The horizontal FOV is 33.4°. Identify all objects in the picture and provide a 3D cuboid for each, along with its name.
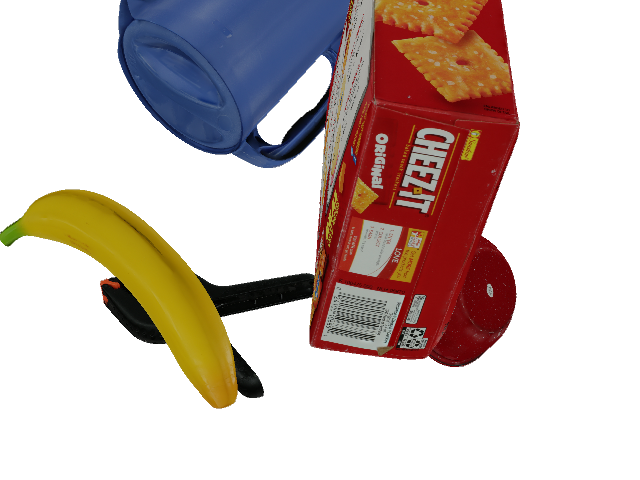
[{"bbox_3d":[-0.117,0.075,1.013,0.210,0.036,0.164,7,37,11],"label":"clamp"},{"bbox_3d":[-0.117,0.022,0.664,0.198,0.070,0.037,35,32,20],"label":"banana"},{"bbox_3d":[-0.039,-0.187,0.907,0.145,0.149,0.242,25,58,31],"label":"pitcher"},{"bbox_3d":[0.162,0.056,1.155,0.161,0.162,0.055,0,-6,-41],"label":"bowl"},{"bbox_3d":[0.045,-0.070,0.563,0.072,0.213,0.164,9,-46,-4],"label":"cracker box"}]
